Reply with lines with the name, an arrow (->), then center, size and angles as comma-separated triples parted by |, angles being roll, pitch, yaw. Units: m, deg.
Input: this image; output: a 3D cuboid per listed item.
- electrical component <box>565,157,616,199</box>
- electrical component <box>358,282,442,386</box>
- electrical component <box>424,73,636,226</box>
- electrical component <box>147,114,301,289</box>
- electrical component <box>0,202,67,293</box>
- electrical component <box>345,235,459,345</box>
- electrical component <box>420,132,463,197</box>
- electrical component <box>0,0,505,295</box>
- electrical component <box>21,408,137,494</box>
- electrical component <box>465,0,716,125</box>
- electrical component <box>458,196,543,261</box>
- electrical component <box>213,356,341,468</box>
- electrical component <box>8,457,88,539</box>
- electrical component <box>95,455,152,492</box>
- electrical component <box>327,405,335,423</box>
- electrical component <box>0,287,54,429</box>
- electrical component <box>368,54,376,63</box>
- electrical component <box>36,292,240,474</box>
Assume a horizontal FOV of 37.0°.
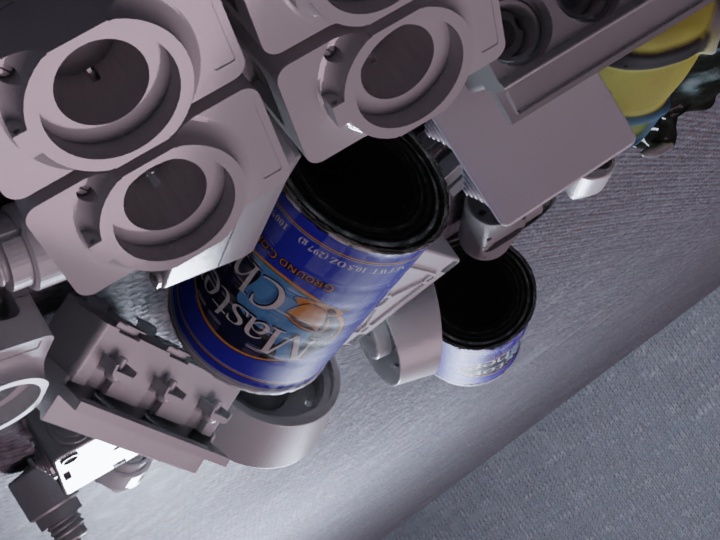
electrical component -> 0.187, -0.080, 0.900 | 0.040, 0.040, 0.078 | -30, 163, -12
electrical component -> 0.032, 0.040, 0.853 | 0.064, 0.099, 0.099 | -22, 160, -19
electrical component -> 0.090, -0.087, 0.604 | 0.100, 0.099, 0.048 | -34, -166, 5
electrical component -> -0.074, -0.040, 0.486 | 0.061, 0.061, 0.096 | -23, 160, -32
electrical component -> -0.148, -0.010, 0.470 | 0.078, 0.040, 0.040 | -24, 161, -29
electrical component -> 0.000, 0.000, 0.745 | 0.109, 0.056, 0.109 | -38, 163, 15
electrical component -> 0.051, -0.068, 0.675 | 0.055, 0.048, 0.066 | -43, 163, 2
electrical component -> -0.043, -0.080, 0.376 | 0.186, 0.060, 0.105 | -31, 142, -8
electrical component -> -0.172, 0.099, 0.711 | 0.100, 0.048, 0.099 | -29, 162, -21
electrical component -> 0.102, -0.136, 0.533 | 0.121, 0.078, 0.063 | -32, -171, -6
electrical component -> 0.117, -0.050, 0.847 | 0.079, 0.043, 0.077 | -32, 163, -10
electrical component -> -0.066, 0.078, 0.760 | 0.108, 0.108, 0.060 | -19, 152, -40
electrical component -> -0.222, 0.172, 0.782 | 0.040, 0.078, 0.040 | -33, 177, -2
electrical component -> -0.179, 0.140, 0.822 | 0.043, 0.043, 0.062 | -19, 157, -40
electrical component -> -0.062, 0.103, 0.879 | 0.051, 0.080, 0.080 | -24, 161, -45
electrical component -> -0.188, 0.045, 0.521 | 0.050, 0.055, 0.089 | -20, 158, -40
electrical component -> 0.007, -0.109, 0.485 | 0.081, 0.042, 0.063 | -24, 157, -32
electrical component -> -0.127, 0.064, 0.606 | 0.063, 0.079, 0.121 | -57, 140, -3
